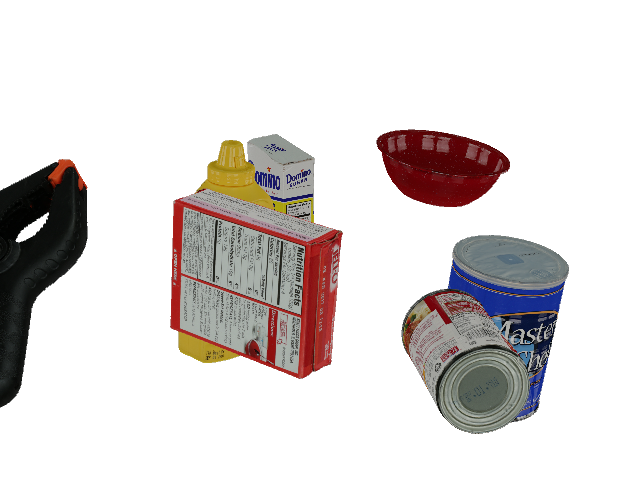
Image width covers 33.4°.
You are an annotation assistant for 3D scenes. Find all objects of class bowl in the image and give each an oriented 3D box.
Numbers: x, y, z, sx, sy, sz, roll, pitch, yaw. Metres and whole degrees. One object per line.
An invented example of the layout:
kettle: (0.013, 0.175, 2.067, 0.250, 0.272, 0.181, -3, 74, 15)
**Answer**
bowl: (0.143, -0.083, 1.282, 0.162, 0.055, 0.162, 7, 23, -3)

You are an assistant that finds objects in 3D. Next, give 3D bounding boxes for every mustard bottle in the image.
mustard bottle: (-0.081, 0.006, 0.939, 0.058, 0.192, 0.096, 20, 26, 35)

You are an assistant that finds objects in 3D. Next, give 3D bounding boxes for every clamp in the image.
clamp: (-0.210, 0.018, 0.670, 0.120, 0.171, 0.039, 13, -35, 12)

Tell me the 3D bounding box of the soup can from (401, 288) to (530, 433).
soup can: (0.103, 0.084, 0.765, 0.068, 0.068, 0.102, 0, 20, -10)

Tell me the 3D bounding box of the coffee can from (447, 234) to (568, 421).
coffee can: (0.161, 0.079, 0.971, 0.103, 0.140, 0.103, 6, 23, -3)

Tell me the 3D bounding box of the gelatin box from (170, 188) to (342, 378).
gelatin box: (-0.034, 0.020, 0.539, 0.089, 0.073, 0.030, 17, 25, 30)

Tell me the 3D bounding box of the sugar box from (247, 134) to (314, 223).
sugar box: (-0.045, -0.021, 1.193, 0.048, 0.176, 0.093, -15, 28, -25)
